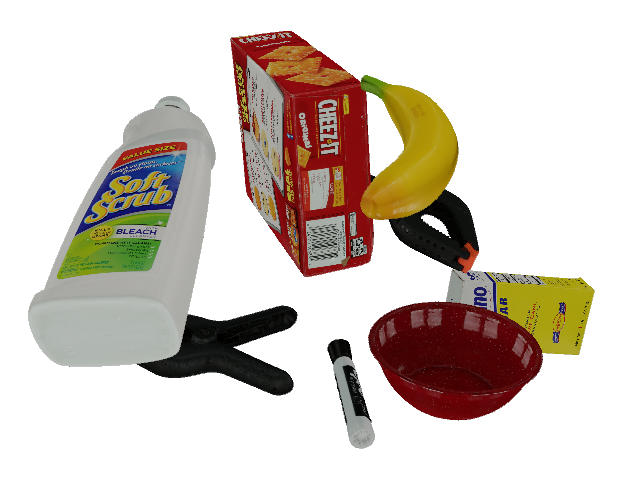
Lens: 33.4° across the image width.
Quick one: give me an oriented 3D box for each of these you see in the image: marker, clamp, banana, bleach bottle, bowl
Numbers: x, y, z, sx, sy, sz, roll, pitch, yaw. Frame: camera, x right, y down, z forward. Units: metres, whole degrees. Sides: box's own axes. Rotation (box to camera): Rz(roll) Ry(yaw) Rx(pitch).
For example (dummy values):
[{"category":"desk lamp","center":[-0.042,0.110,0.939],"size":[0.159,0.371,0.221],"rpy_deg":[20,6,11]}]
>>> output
[{"category":"marker","center":[0.022,0.114,0.824],"size":[0.020,0.020,0.121],"rpy_deg":[0,29,-9]},{"category":"clamp","center":[-0.100,0.094,1.007],"size":[0.171,0.039,0.120],"rpy_deg":[8,26,6]},{"category":"banana","center":[0.061,-0.061,0.735],"size":[0.069,0.037,0.197],"rpy_deg":[2,30,0]},{"category":"bleach bottle","center":[-0.135,-0.022,0.787],"size":[0.102,0.068,0.250],"rpy_deg":[-4,42,6]},{"category":"bowl","center":[0.124,0.120,1.002],"size":[0.162,0.055,0.162],"rpy_deg":[2,27,-1]},{"category":"clamp","center":[0.091,-0.044,1.165],"size":[0.164,0.210,0.036],"rpy_deg":[-15,-37,-28]}]

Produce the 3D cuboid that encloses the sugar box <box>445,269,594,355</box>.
[{"category":"sugar box","center":[0.242,0.090,1.320],"size":[0.176,0.093,0.048],"rpy_deg":[3,19,-16]}]

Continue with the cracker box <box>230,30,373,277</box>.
[{"category":"cracker box","center":[-0.019,-0.087,0.966],"size":[0.072,0.164,0.214],"rpy_deg":[-10,25,-14]}]
